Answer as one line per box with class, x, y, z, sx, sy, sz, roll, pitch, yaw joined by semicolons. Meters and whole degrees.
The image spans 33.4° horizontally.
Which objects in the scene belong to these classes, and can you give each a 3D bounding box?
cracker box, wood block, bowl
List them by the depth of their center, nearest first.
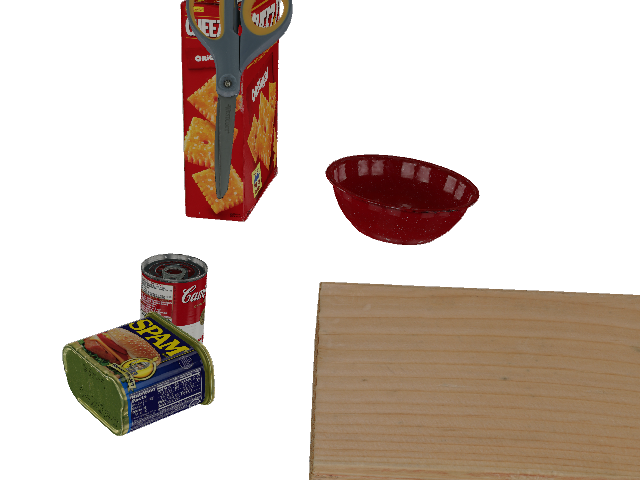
wood block;0.099;0.080;0.521;0.206;0.091;0.090;2;-24;-1
cracker box;-0.087;-0.147;1.090;0.072;0.214;0.164;6;22;8
bowl;0.082;-0.038;1.119;0.162;0.055;0.162;6;23;-3

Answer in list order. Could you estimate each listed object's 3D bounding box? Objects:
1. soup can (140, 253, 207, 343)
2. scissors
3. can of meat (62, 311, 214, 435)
soup can;-0.153;0.073;1.104;0.068;0.102;0.068;5;21;-2
scissors;-0.057;-0.134;0.858;0.096;0.202;0.016;-13;-19;-6
can of meat;-0.149;0.107;0.866;0.083;0.057;0.102;-18;30;-36
